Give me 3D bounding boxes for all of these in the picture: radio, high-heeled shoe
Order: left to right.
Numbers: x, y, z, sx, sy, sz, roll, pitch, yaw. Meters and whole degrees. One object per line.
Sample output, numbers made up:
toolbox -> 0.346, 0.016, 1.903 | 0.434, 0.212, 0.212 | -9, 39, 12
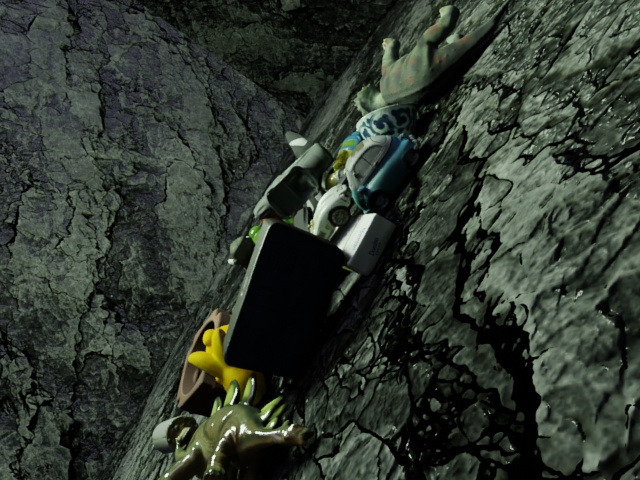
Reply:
radio -> -0.057, 0.093, 0.837 | 0.073, 0.131, 0.229 | -136, 65, -77
high-heeled shoe -> -0.047, -0.159, 1.357 | 0.145, 0.249, 0.086 | -39, -21, -11

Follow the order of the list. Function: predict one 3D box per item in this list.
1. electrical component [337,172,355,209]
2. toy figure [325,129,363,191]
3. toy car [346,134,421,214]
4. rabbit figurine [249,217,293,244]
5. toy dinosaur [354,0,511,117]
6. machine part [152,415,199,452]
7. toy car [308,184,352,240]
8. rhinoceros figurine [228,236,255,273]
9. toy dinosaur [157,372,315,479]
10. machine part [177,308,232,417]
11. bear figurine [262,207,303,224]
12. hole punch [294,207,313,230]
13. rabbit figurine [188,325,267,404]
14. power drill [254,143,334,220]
electrical component -> 0.071, -0.102, 1.056 | 0.119, 0.075, 0.048 | -54, 11, -5
toy figure -> 0.073, -0.175, 1.227 | 0.089, 0.082, 0.180 | 122, 171, -63
toy car -> 0.100, -0.127, 0.947 | 0.161, 0.103, 0.109 | -55, 13, 20
rabbit figurine -> -0.086, -0.033, 1.379 | 0.170, 0.159, 0.121 | -41, 2, 1
toy dinosaur -> 0.196, -0.327, 1.065 | 0.405, 0.131, 0.192 | -8, 62, 68
machine part -> -0.335, 0.450, 1.242 | 0.243, 0.079, 0.079 | -40, 21, 56
toy car -> -0.004, -0.009, 0.938 | 0.201, 0.056, 0.073 | -59, 14, 20
rhinoceros figurine -> -0.098, 0.059, 1.064 | 0.112, 0.190, 0.073 | 9, 63, 47
toy dinosaur -> -0.150, 0.316, 0.820 | 0.471, 0.105, 0.198 | -33, 18, 43
machine part -> -0.236, 0.274, 1.202 | 0.201, 0.087, 0.201 | -49, 25, 37
bear figurine -> -0.084, 0.023, 1.228 | 0.120, 0.131, 0.196 | -19, 27, 35
hole punch -> -0.002, -0.003, 1.114 | 0.142, 0.092, 0.115 | 166, 108, -69
rabbit figurine -> -0.149, 0.223, 0.980 | 0.122, 0.162, 0.173 | -44, 31, 4
power drill -> -0.064, -0.106, 1.158 | 0.232, 0.086, 0.207 | -42, 6, 9
